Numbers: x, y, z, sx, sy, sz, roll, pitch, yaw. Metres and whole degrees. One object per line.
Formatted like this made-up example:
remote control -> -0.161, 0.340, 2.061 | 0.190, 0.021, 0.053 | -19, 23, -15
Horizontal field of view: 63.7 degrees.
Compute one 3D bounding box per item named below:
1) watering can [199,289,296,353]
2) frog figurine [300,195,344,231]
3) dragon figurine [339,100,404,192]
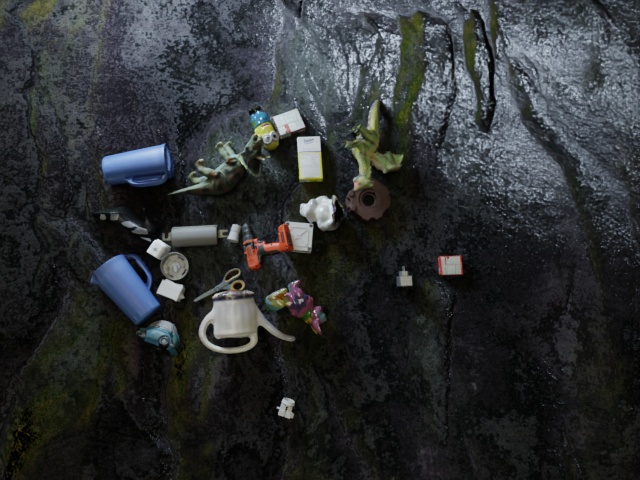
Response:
watering can -> -0.265, 0.291, 1.875 | 0.348, 0.103, 0.226 | -2, 79, -18
frog figurine -> 0.006, -0.100, 1.982 | 0.159, 0.123, 0.137 | -8, 89, 31
dragon figurine -> 0.224, -0.362, 2.037 | 0.242, 0.120, 0.417 | 37, 66, -6
